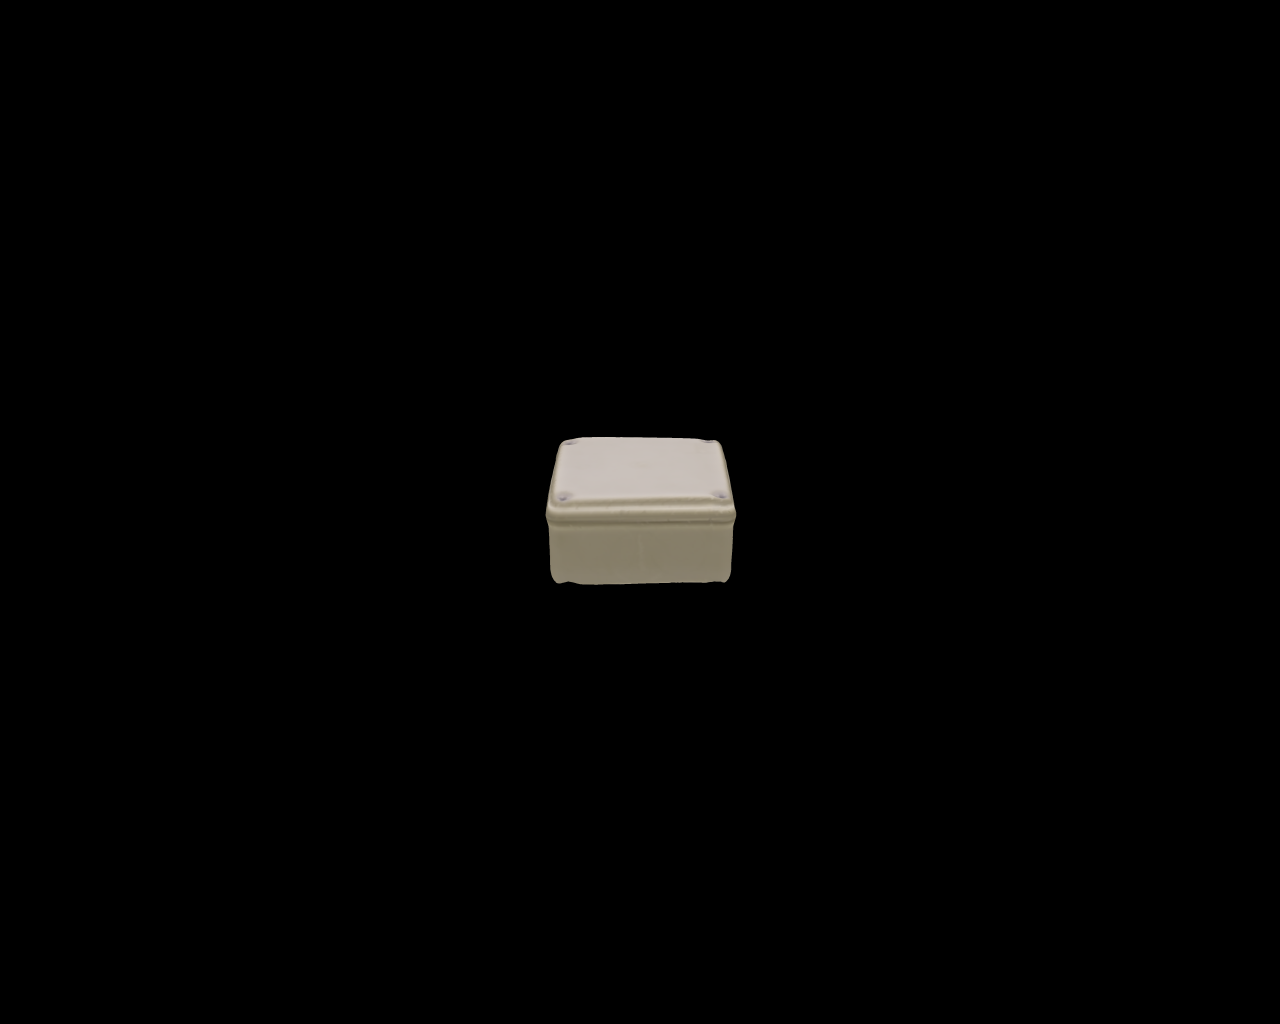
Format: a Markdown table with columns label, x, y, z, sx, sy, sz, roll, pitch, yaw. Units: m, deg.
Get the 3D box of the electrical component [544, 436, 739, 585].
| label | x | y | z | sx | sy | sz | roll | pitch | yaw |
| --- | --- | --- | --- | --- | --- | --- | --- | --- | --- |
| electrical component | 0.001 | -0.003 | 0.650 | 0.109 | 0.056 | 0.109 | 0 | 24 | 0 |
